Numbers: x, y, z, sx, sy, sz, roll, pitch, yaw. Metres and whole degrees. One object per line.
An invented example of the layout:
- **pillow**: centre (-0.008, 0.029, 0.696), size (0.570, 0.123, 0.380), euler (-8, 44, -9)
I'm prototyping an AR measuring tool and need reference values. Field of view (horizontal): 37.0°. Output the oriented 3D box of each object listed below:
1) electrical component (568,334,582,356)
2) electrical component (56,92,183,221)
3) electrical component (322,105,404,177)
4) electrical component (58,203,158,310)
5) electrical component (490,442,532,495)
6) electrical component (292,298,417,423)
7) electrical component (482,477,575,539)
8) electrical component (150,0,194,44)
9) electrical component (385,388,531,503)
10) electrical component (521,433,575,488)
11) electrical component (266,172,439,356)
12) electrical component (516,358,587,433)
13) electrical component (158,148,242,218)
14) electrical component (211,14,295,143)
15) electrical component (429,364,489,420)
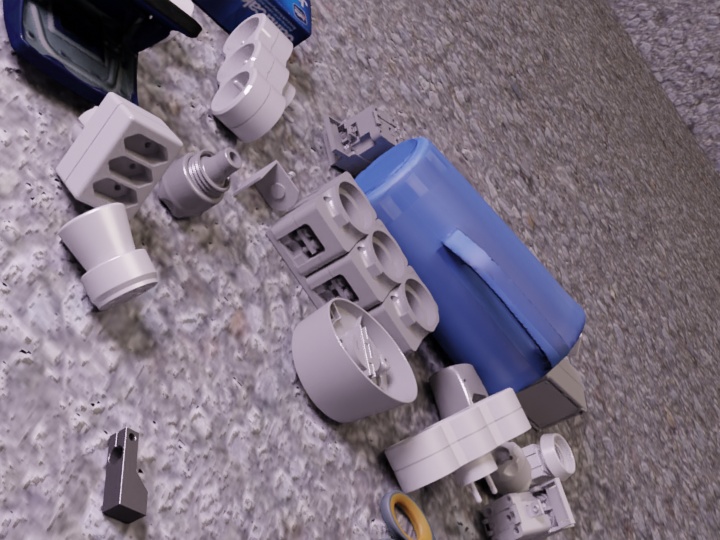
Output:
- **electrical component**: centre (0.193, 0.078, 1.178), size (0.075, 0.083, 0.047), euler (89, -2, -50)
- **electrical component**: centre (-0.168, -0.084, 0.717), size (0.047, 0.065, 0.076), euler (27, 14, -48)
- **electrical component**: centre (0.004, -0.126, 1.047), size (0.081, 0.064, 0.042), euler (23, 44, -50)
- **electrical component**: centre (-0.157, -0.008, 0.676), size (0.055, 0.045, 0.045), euler (63, 27, 4)
- **electrical component**: centre (0.140, 0.190, 1.002), size (0.043, 0.043, 0.062), euler (-87, 152, -47)
- **electrical component**: centre (-0.005, 0.070, 0.843), size (0.099, 0.064, 0.099), euler (41, 33, -34)
- **electrical component**: centre (0.148, 0.219, 0.960), size (0.064, 0.081, 0.042), euler (0, 62, -35)
- **electrical component**: centre (-0.174, -0.234, 0.865), size (0.077, 0.043, 0.079), euler (41, 33, -34)
- **electrical component**: centre (0.091, 0.156, 0.896), size (0.138, 0.052, 0.073), euler (-20, 81, -37)
- **electrical component**: centre (0.176, 0.189, 1.050), size (0.066, 0.055, 0.048), euler (18, 49, -53)
- **electrical component**: centre (0.000, 0.000, 0.921), size (0.150, 0.062, 0.089), euler (56, 27, -10)
- **electrical component**: centre (0.195, 0.123, 1.139), size (0.096, 0.062, 0.061), euler (41, 33, -35)
- **electrical component**: centre (-0.115, -0.067, 0.787), size (0.043, 0.062, 0.043), euler (41, 33, -34)
- **electrical component**: centre (-0.082, -0.158, 0.941), size (0.074, 0.052, 0.138), euler (43, 31, -32)
- **electrical component**: centre (0.104, 0.132, 0.994), size (0.079, 0.043, 0.077), euler (18, 49, -53)
